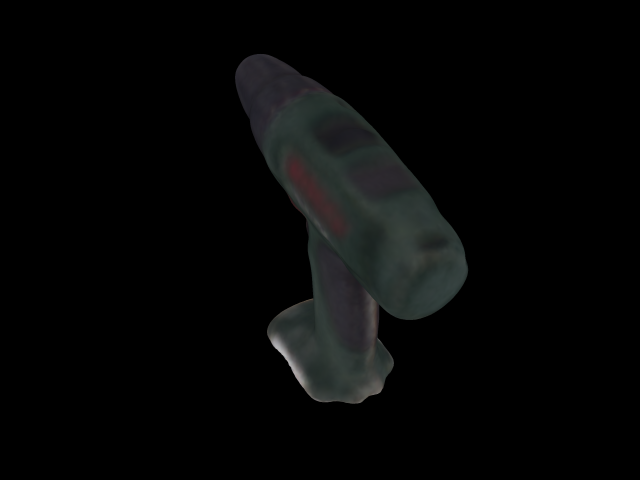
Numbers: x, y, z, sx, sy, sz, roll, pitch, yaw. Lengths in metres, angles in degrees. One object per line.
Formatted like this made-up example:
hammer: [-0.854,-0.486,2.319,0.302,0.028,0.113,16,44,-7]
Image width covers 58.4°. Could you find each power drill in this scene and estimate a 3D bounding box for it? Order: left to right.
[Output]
power drill: [0.004,0.001,0.400,0.076,0.208,0.228,-20,40,-25]
